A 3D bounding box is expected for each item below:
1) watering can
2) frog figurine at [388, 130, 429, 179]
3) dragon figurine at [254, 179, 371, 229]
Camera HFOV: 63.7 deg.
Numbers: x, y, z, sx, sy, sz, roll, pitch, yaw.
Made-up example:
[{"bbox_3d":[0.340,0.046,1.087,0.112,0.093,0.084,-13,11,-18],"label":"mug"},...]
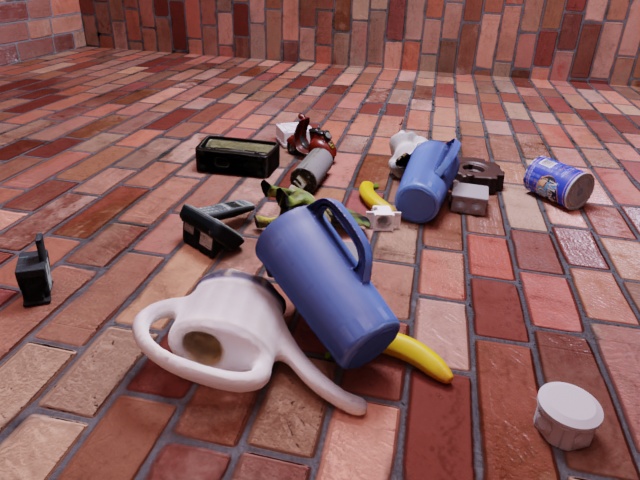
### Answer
[{"bbox_3d":[-0.097,0.150,0.776,0.347,0.102,0.229,17,26,-3],"label":"watering can"},{"bbox_3d":[0.253,-0.246,1.490,0.121,0.137,0.162,38,9,-24],"label":"frog figurine"},{"bbox_3d":[0.003,-0.056,1.121,0.243,0.121,0.415,-1,19,-31],"label":"dragon figurine"}]
